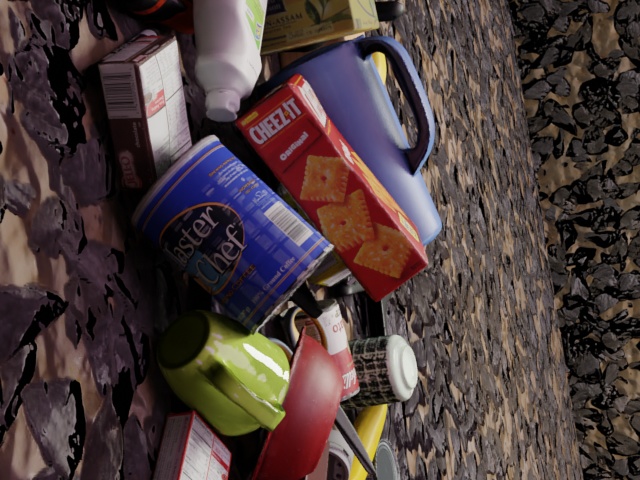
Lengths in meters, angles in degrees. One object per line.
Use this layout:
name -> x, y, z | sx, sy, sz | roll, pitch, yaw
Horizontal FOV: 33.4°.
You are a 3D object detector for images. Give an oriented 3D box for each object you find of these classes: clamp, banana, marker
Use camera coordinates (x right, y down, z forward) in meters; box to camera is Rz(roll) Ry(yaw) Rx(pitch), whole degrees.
clamp -> 0.071, 0.073, 1.422 | 0.209, 0.036, 0.164 | -70, 144, -55
banana -> 0.043, 0.246, 1.242 | 0.197, 0.037, 0.070 | -62, 160, -53
marker -> -0.171, -0.158, 0.923 | 0.121, 0.020, 0.020 | -60, 135, -60
clamp -> 0.009, -0.280, 1.257 | 0.039, 0.171, 0.120 | 54, 22, -51

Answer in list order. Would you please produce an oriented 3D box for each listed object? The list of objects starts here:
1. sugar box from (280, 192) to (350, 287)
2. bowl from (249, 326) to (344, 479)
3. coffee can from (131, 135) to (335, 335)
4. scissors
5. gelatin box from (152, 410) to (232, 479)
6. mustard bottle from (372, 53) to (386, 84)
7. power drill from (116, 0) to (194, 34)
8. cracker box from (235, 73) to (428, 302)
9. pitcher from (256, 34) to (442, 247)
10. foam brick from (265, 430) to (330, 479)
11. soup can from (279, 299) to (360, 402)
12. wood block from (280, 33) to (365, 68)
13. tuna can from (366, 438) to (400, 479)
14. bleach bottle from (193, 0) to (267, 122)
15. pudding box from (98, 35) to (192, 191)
sugar box -> -0.007, 0.001, 1.139 | 0.093, 0.048, 0.176 | 57, 6, 5
bowl -> -0.017, 0.165, 0.999 | 0.162, 0.055, 0.162 | -172, -79, -90
coffee can -> -0.073, -0.004, 0.898 | 0.140, 0.103, 0.102 | 43, 24, 2
scissors -> -0.008, 0.169, 1.107 | 0.096, 0.016, 0.202 | -20, 96, -30
gelatin box -> -0.108, 0.199, 0.894 | 0.073, 0.030, 0.089 | 57, 29, -42
mustard bottle -> 0.046, -0.153, 1.383 | 0.058, 0.096, 0.191 | 16, 65, -70
power drill -> -0.161, -0.292, 0.965 | 0.184, 0.057, 0.187 | 12, 71, -72
cracker box -> 0.014, -0.058, 1.046 | 0.213, 0.072, 0.164 | 53, 8, -9
pitcher -> 0.047, -0.098, 1.177 | 0.243, 0.145, 0.149 | 63, -15, -8
foam brick -> -0.025, 0.227, 1.069 | 0.053, 0.051, 0.078 | 60, 28, -45
soup can -> -0.001, 0.122, 1.162 | 0.068, 0.069, 0.102 | -33, 110, -68
wood block -> 0.014, -0.168, 1.316 | 0.090, 0.090, 0.206 | 13, 67, -68
tuna can -> 0.069, 0.289, 1.312 | 0.086, 0.034, 0.086 | -11, 90, -69
bleach bottle -> -0.084, -0.232, 0.985 | 0.102, 0.068, 0.251 | 48, 42, -63
pudding box -> -0.146, -0.109, 0.912 | 0.090, 0.039, 0.113 | -61, 150, -61
